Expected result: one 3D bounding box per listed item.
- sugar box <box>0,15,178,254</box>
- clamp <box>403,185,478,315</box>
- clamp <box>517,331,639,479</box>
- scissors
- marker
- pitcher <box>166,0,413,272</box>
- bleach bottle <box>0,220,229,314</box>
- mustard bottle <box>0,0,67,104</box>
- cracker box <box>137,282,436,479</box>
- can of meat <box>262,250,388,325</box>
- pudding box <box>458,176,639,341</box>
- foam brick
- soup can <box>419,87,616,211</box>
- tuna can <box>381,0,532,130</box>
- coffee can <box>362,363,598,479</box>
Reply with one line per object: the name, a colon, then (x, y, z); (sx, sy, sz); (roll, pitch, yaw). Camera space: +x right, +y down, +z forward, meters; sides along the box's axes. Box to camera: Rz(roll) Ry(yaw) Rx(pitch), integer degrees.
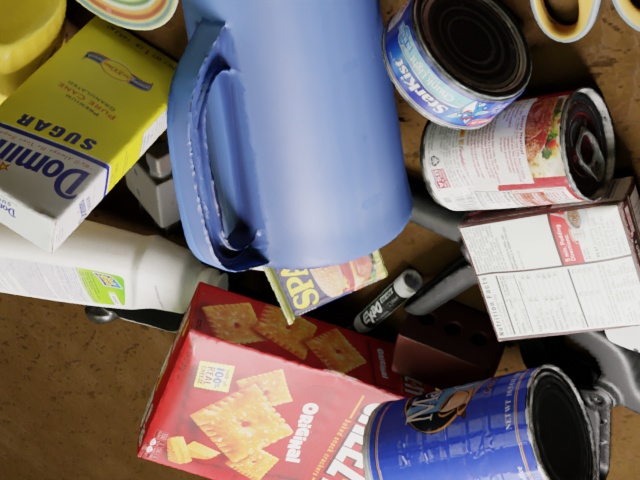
sugar box: (-0.177, -0.081, 0.773); (0.093, 0.176, 0.048); (31, 143, 5)
clamp: (0.114, 0.011, 0.762); (0.172, 0.039, 0.120); (8, 134, 32)
clamp: (0.210, 0.113, 0.804); (0.210, 0.036, 0.165); (44, 142, -8)
scissors: (0.154, -0.181, 0.543); (0.096, 0.016, 0.202); (20, 141, 17)
marker: (0.049, 0.058, 0.882); (0.020, 0.020, 0.121); (38, 143, -3)
pitcher: (-0.025, -0.106, 0.643); (0.145, 0.149, 0.243); (-10, 124, 0)
bleach bottle: (-0.199, 0.023, 0.935); (0.251, 0.068, 0.102); (11, 151, 15)
mustard bottle: (-0.237, -0.116, 0.848); (0.058, 0.096, 0.192); (20, 142, 0)
cracker box: (-0.031, 0.143, 0.906); (0.213, 0.072, 0.164); (19, 126, -10)
can of meat: (-0.005, 0.001, 0.791); (0.057, 0.084, 0.102); (-117, 4, -55)
pudding box: (0.156, 0.015, 0.688); (0.114, 0.039, 0.090); (-9, 112, 35)
foam brick: (0.103, 0.085, 0.843); (0.078, 0.053, 0.051); (20, 141, 17)
soup can: (0.122, -0.054, 0.663); (0.102, 0.068, 0.068); (-3, 129, 40)
tuna can: (0.080, -0.109, 0.620); (0.086, 0.086, 0.034); (40, 141, -7)
coffee can: (0.116, 0.156, 0.783); (0.141, 0.102, 0.102); (-20, 118, 34)
